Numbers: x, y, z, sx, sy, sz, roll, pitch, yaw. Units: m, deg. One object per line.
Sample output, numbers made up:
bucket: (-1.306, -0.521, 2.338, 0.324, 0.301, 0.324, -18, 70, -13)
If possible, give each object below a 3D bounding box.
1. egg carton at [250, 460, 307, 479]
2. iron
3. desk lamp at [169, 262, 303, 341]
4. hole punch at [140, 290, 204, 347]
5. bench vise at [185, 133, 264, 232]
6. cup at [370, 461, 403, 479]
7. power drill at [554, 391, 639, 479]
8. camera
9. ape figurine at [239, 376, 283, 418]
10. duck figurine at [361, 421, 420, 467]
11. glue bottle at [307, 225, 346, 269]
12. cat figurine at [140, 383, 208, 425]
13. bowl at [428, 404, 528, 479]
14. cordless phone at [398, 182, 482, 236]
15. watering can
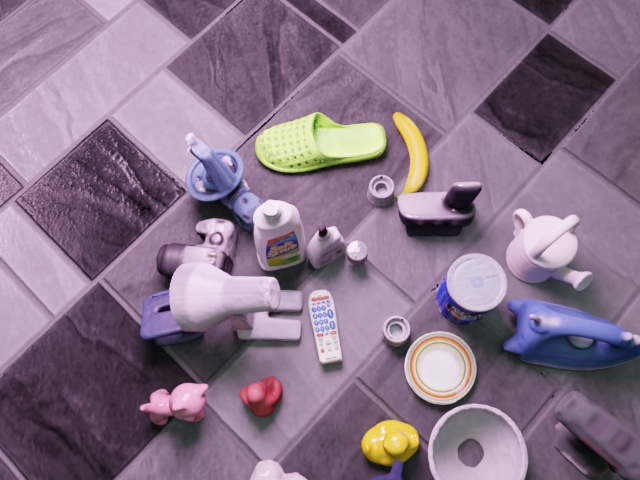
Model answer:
egg carton: (-0.087, 0.463, 0.980, 0.107, 0.069, 0.150, 24, 75, 10)
iron: (0.466, 0.167, 1.009, 0.258, 0.141, 0.119, 9, 73, 5)
desk lamp: (-0.140, 0.110, 1.016, 0.203, 0.213, 0.118, 1, 73, 3)
hole punch: (-0.282, 0.142, 1.077, 0.108, 0.091, 0.101, -12, 72, -1)
bench vise: (-0.172, -0.118, 1.085, 0.207, 0.220, 0.121, 24, 75, 10)
cup: (0.112, 0.429, 0.968, 0.091, 0.095, 0.118, 19, 74, 8)
power drill: (0.468, 0.341, 0.920, 0.229, 0.208, 0.076, 41, 79, 14)
camera: (-0.240, 0.026, 1.106, 0.136, 0.101, 0.143, 6, 73, 5)
ape figurine: (-0.108, 0.278, 1.026, 0.077, 0.092, 0.076, 6, 73, 5)
duck figurine: (0.124, 0.355, 0.995, 0.104, 0.086, 0.077, -10, 72, 0)
glue bottle: (0.010, 0.004, 1.064, 0.078, 0.173, 0.037, -29, 73, -6)
cat figurine: (-0.254, 0.291, 1.016, 0.128, 0.118, 0.067, -8, 72, 0)
bowl: (0.266, 0.371, 0.990, 0.167, 0.075, 0.167, -1, 73, 2)
cordless phone: (0.223, -0.076, 1.073, 0.147, 0.185, 0.094, -4, 72, 2)
watering can: (0.416, 0.013, 1.032, 0.172, 0.194, 0.101, 32, 77, 12)
